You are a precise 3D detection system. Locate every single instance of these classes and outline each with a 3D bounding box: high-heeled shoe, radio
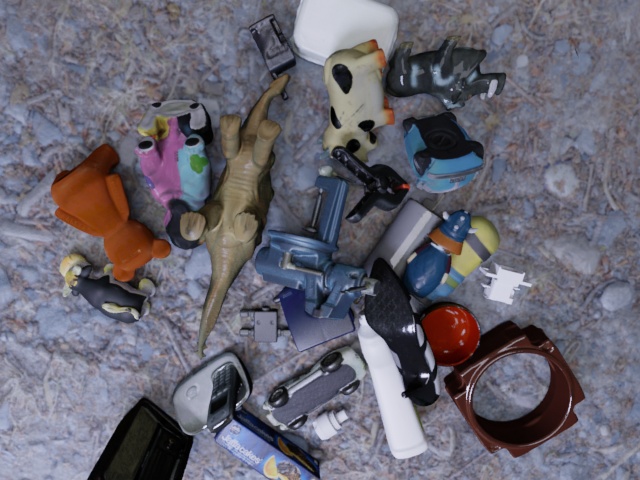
[{"bbox_3d":[0.147,0.150,0.883,0.086,0.145,0.248,-12,82,30],"label":"high-heeled shoe"},{"bbox_3d":[-0.295,0.376,0.887,0.131,0.230,0.073,42,101,-11],"label":"radio"}]

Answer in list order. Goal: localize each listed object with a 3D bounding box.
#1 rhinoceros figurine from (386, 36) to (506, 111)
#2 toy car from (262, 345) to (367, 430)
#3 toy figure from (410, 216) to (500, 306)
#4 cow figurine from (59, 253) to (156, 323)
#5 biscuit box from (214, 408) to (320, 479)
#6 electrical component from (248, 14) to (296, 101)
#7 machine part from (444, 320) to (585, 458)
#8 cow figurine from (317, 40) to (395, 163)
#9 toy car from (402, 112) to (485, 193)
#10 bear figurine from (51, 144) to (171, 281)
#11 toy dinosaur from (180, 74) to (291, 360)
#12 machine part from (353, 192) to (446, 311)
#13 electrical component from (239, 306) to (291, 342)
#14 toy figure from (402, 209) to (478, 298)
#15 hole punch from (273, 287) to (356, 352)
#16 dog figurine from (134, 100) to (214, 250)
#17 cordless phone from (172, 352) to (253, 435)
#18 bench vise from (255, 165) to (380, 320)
[{"bbox_3d":[0.201,-0.265,0.861,0.190,0.073,0.112,1,99,-1],"label":"rhinoceros figurine"},{"bbox_3d":[-0.010,0.266,0.961,0.202,0.056,0.073,-35,105,6],"label":"toy car"},{"bbox_3d":[0.225,0.036,0.911,0.089,0.082,0.180,36,96,-3],"label":"toy figure"},{"bbox_3d":[-0.368,0.084,0.900,0.167,0.098,0.068,25,105,-5],"label":"cow figurine"},{"bbox_3d":[-0.095,0.384,0.975,0.202,0.063,0.059,37,97,-8],"label":"biscuit box"},{"bbox_3d":[-0.065,-0.286,0.851,0.048,0.075,0.119,-27,95,4],"label":"electrical component"},{"bbox_3d":[0.342,0.264,0.951,0.201,0.087,0.201,-33,98,5],"label":"machine part"},{"bbox_3d":[0.048,-0.200,0.839,0.127,0.085,0.194,-11,132,4],"label":"cow figurine"},{"bbox_3d":[0.188,-0.129,0.865,0.109,0.162,0.102,-12,137,-8],"label":"toy car"},{"bbox_3d":[-0.339,-0.041,0.884,0.120,0.132,0.195,-35,117,6],"label":"bear figurine"},{"bbox_3d":[-0.129,-0.030,0.828,0.105,0.198,0.471,20,89,4],"label":"toy dinosaur"},{"bbox_3d":[0.134,0.017,0.907,0.079,0.079,0.243,35,98,-7],"label":"machine part"},{"bbox_3d":[-0.096,0.149,0.954,0.094,0.021,0.063,2,100,-1],"label":"electrical component"},{"bbox_3d":[0.186,0.018,0.848,0.064,0.058,0.154,29,101,-20],"label":"toy figure"},{"bbox_3d":[-0.005,0.121,0.920,0.142,0.092,0.115,-23,96,6],"label":"hole punch"},{"bbox_3d":[-0.220,-0.093,0.875,0.108,0.192,0.219,-4,134,-3],"label":"dog figurine"},{"bbox_3d":[-0.184,0.281,0.894,0.146,0.184,0.088,-34,104,4],"label":"cordless phone"},{"bbox_3d":[0.004,-0.001,0.859,0.224,0.128,0.240,10,85,40],"label":"bench vise"}]
